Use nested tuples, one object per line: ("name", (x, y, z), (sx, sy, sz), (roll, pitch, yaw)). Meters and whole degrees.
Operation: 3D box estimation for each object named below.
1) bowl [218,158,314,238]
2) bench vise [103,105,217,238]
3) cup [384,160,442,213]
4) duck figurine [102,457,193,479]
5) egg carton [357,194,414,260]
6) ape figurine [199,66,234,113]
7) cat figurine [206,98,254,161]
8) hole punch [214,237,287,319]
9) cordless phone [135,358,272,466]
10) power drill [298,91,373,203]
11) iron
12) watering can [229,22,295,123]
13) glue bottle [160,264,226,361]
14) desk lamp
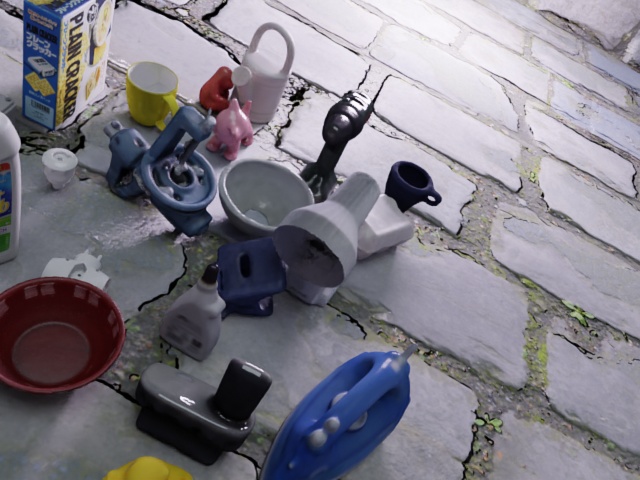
("bowl", (-0.098, -0.058, 0.971), (0.168, 0.074, 0.167), (15, 45, -15))
("bench vise", (-0.238, -0.123, 0.849), (0.207, 0.219, 0.121), (24, 43, -6))
("cup", (0.175, -0.087, 1.130), (0.117, 0.095, 0.092), (35, 43, 6))
("duck figurine", (-0.185, 0.264, 0.617), (0.105, 0.086, 0.077), (6, 48, -23))
("egg carton", (0.099, -0.025, 1.050), (0.151, 0.069, 0.107), (-19, 61, -39))
("ape figurine", (-0.195, -0.300, 1.130), (0.076, 0.092, 0.078), (25, 43, -5))
("cat figurine", (-0.157, -0.212, 1.051), (0.067, 0.117, 0.128), (29, 43, -1))
("hole punch", (-0.108, 0.053, 0.851), (0.101, 0.091, 0.108), (7, 48, -23))
("cordless phone", (-0.132, 0.169, 0.662), (0.147, 0.185, 0.094), (26, 43, -4))
("power drill", (0.025, -0.170, 1.044), (0.075, 0.208, 0.230), (30, 43, 0))
("iron", (0.032, 0.225, 0.730), (0.118, 0.141, 0.259), (44, 45, 15))
("watering can", (-0.110, -0.332, 1.131), (0.101, 0.194, 0.173), (22, 44, -8))
("glue bottle", (-0.155, 0.087, 0.734), (0.078, 0.173, 0.037), (32, 43, 3))
("desk lamp", (0.008, 0.003, 0.870), (0.118, 0.213, 0.203), (35, 43, 5))
